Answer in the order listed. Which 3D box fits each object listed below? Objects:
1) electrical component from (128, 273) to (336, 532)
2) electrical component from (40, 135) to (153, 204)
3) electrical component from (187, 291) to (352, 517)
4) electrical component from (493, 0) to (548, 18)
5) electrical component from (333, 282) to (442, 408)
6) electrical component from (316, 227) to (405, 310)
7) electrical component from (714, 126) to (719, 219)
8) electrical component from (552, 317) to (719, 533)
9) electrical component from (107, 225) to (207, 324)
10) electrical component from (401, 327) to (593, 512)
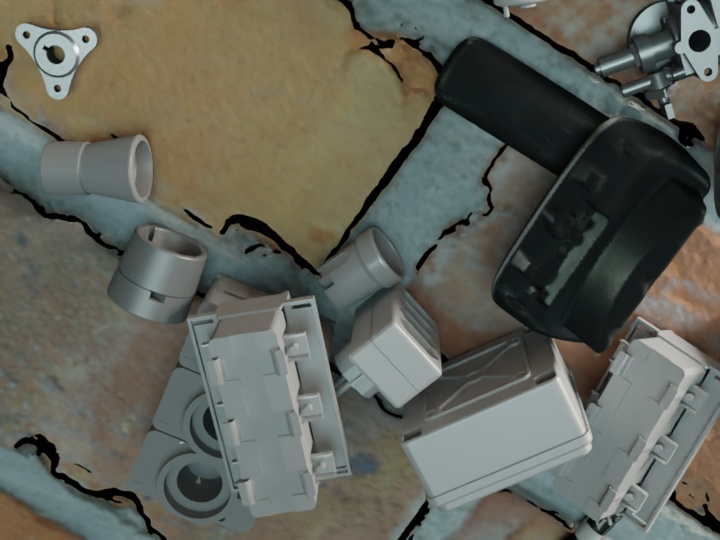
[{"bbox_3d":[-0.087,0.093,0.729,0.089,0.061,0.150,23,108,-5],"label":"electrical component"},{"bbox_3d":[-0.171,-0.065,0.690,0.065,0.044,0.044,1,109,7],"label":"electrical component"},{"bbox_3d":[-0.056,0.083,0.656,0.079,0.063,0.121,-9,108,6],"label":"electrical component"},{"bbox_3d":[0.095,-0.191,0.634,0.040,0.040,0.078,-8,108,5],"label":"electrical component"},{"bbox_3d":[0.009,0.057,0.701,0.076,0.083,0.047,-40,103,14],"label":"electrical component"},{"bbox_3d":[0.000,0.000,0.705,0.046,0.040,0.040,-32,105,18],"label":"electrical component"},{"bbox_3d":[0.248,-0.072,0.641,0.064,0.099,0.099,7,109,7],"label":"electrical component"},{"bbox_3d":[0.182,0.104,0.713,0.079,0.063,0.121,37,112,33],"label":"electrical component"},{"bbox_3d":[-0.131,0.002,0.704,0.055,0.055,0.047,23,105,-5],"label":"electrical component"},{"bbox_3d":[0.086,0.092,0.697,0.109,0.108,0.056,-25,103,11],"label":"electrical component"}]
